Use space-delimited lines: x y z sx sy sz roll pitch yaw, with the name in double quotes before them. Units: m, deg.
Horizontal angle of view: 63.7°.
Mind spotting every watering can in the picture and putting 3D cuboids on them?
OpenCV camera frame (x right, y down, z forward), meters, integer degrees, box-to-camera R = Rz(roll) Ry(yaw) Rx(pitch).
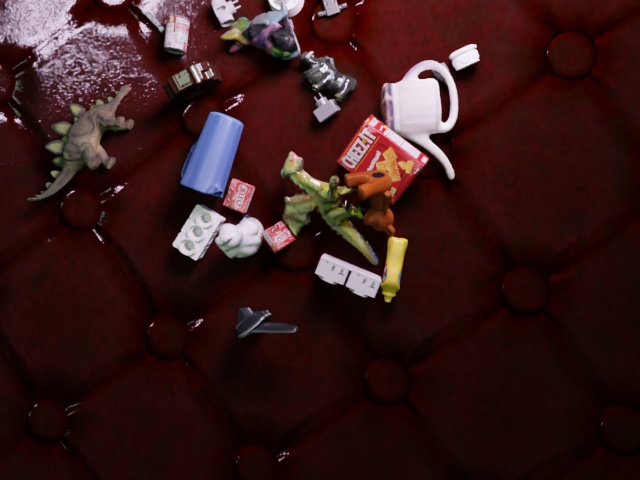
"watering can" 0.291 -0.343 1.505 0.224 0.104 0.346 -4 96 7

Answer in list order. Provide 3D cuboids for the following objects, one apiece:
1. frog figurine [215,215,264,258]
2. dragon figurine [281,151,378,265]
"frog figurine" -0.236 -0.006 1.532 0.137 0.160 0.123 -40 90 6
"dragon figurine" 0.005 -0.078 1.548 0.241 0.124 0.405 -13 108 26
